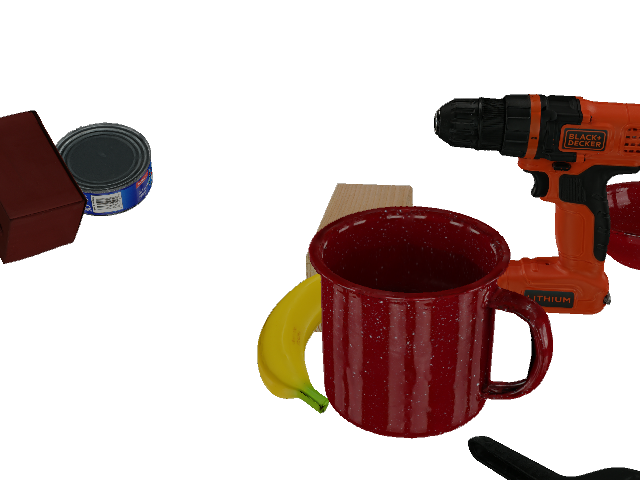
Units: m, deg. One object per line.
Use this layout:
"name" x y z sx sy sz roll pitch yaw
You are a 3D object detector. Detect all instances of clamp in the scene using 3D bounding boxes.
"clamp" 0.202 0.229 0.862 0.210 0.036 0.164 2 36 24

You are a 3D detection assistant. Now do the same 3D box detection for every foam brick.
"foam brick" -0.193 -0.034 0.684 0.051 0.078 0.053 -21 -23 -33

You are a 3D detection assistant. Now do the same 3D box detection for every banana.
"banana" -0.009 0.071 0.864 0.069 0.037 0.197 21 34 2

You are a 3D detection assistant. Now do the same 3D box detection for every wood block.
"wood block" 0.046 0.015 1.151 0.091 0.090 0.206 3 23 8

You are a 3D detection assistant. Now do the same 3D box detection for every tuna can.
"tuna can" -0.189 -0.062 0.931 0.086 0.086 0.034 0 -42 -3

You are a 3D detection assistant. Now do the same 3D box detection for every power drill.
"power drill" 0.182 -0.031 0.892 0.184 0.188 0.057 4 29 5

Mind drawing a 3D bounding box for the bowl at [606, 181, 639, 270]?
"bowl" 0.348 -0.010 1.106 0.162 0.055 0.162 -3 23 1

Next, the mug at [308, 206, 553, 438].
"mug" 0.052 0.041 0.504 0.117 0.081 0.093 11 29 24
